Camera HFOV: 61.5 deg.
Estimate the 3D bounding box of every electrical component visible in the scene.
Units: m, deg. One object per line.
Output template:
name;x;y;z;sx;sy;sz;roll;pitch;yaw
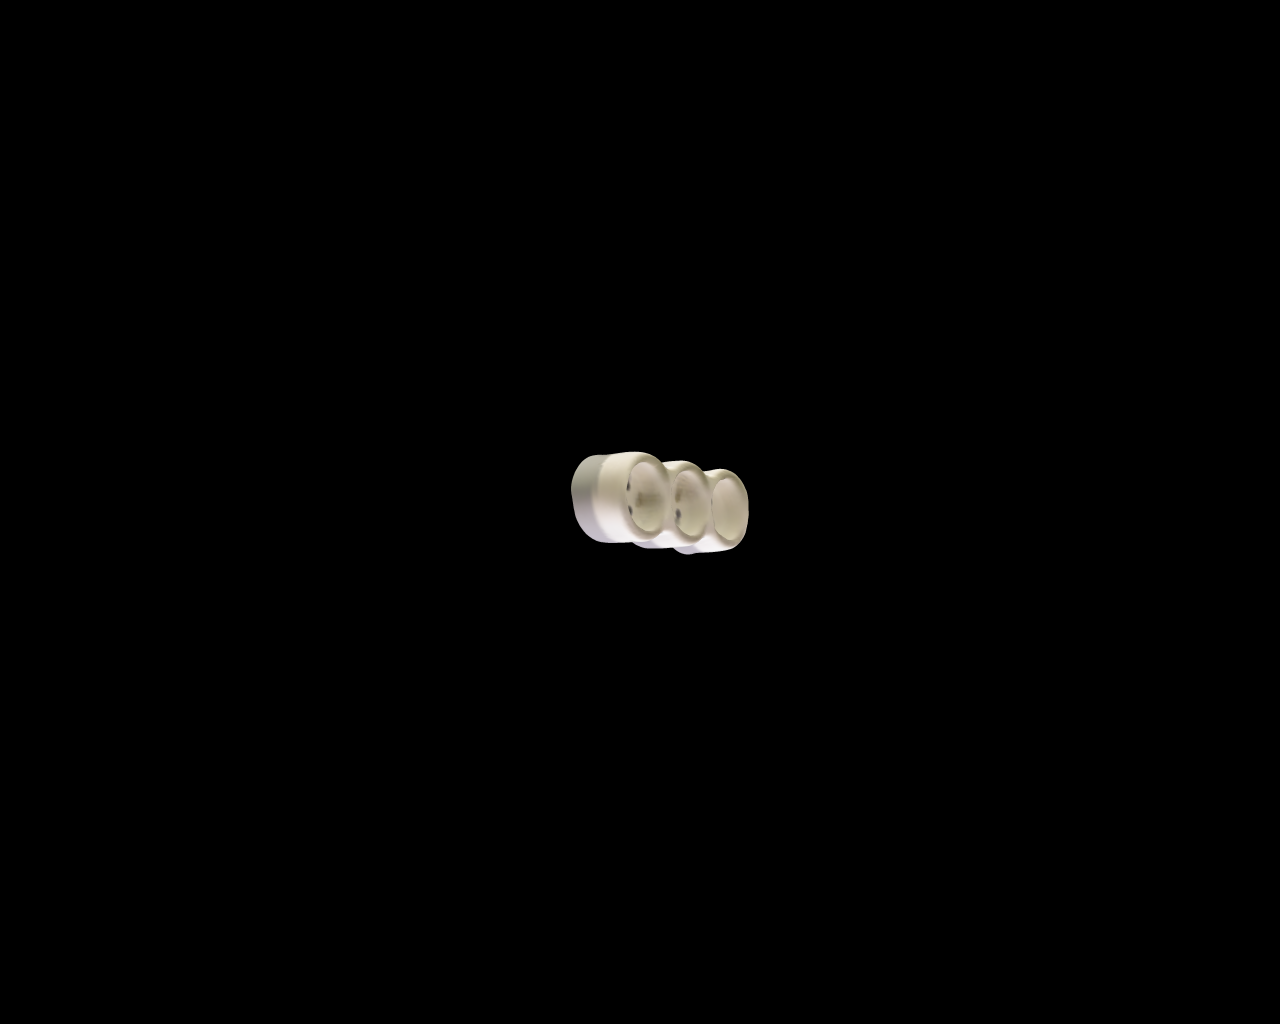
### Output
electrical component;0.001;-0.003;0.650;0.073;0.052;0.138;-5;-8;35
